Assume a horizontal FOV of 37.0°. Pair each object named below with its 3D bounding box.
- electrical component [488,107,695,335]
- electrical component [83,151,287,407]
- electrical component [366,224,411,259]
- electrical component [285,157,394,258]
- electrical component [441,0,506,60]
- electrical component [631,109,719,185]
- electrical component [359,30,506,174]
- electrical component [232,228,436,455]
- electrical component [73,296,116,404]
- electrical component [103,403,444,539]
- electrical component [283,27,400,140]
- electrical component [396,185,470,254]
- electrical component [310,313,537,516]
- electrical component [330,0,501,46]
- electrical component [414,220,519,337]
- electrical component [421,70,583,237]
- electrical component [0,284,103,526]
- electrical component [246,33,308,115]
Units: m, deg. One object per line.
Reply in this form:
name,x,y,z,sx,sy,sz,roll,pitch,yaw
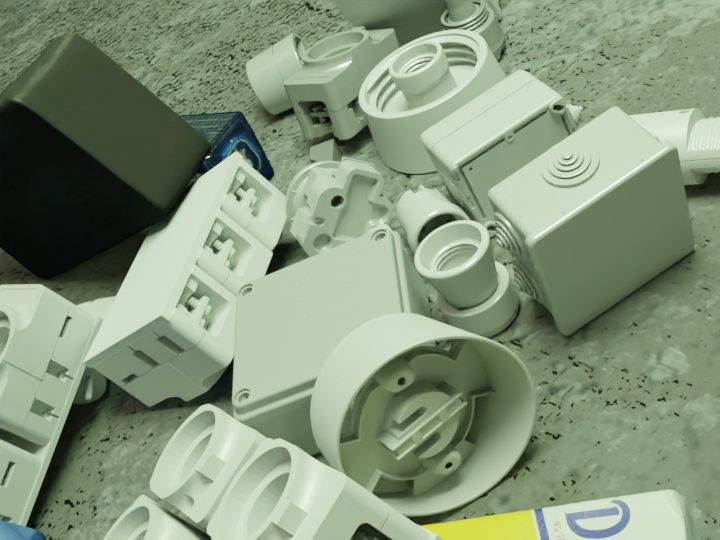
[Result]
electrical component,0.122,-0.026,0.569,0.100,0.099,0.048,-34,49,-3
electrical component,-0.108,0.008,0.712,0.089,0.062,0.150,-29,31,39
electrical component,0.000,0.000,0.679,0.061,0.035,0.035,-35,36,-1
electrical component,-0.016,-0.039,0.710,0.057,0.058,0.078,51,126,58
electrical component,0.082,-0.185,0.810,0.043,0.062,0.043,-20,38,16
electrical component,0.185,-0.070,0.619,0.081,0.043,0.043,-1,46,35
electrical component,0.051,-0.127,0.767,0.108,0.060,0.108,-20,38,16
electrical component,-0.014,0.043,0.621,0.109,0.056,0.108,-22,37,13
electrical component,-0.191,0.064,0.735,0.077,0.043,0.079,-25,37,10
electrical component,-0.057,0.129,0.485,0.105,0.060,0.186,-57,23,-13
electrical component,-0.010,-0.146,0.823,0.050,0.055,0.089,7,39,41
electrical component,0.046,-0.029,0.676,0.040,0.040,0.046,-31,31,1
electrical component,0.028,0.070,0.526,0.099,0.099,0.064,-41,31,-13
electrical component,0.041,-0.226,0.842,0.109,0.109,0.056,-12,65,25
electrical component,0.062,0.006,0.610,0.045,0.055,0.045,-20,38,16
electrical component,0.095,-0.079,0.678,0.096,0.061,0.061,-33,36,-2
electrical component,-0.250,0.102,0.678,0.105,0.060,0.186,-1,62,35
electrical component,-0.062,-0.161,0.895,0.047,0.055,0.055,-25,37,16
